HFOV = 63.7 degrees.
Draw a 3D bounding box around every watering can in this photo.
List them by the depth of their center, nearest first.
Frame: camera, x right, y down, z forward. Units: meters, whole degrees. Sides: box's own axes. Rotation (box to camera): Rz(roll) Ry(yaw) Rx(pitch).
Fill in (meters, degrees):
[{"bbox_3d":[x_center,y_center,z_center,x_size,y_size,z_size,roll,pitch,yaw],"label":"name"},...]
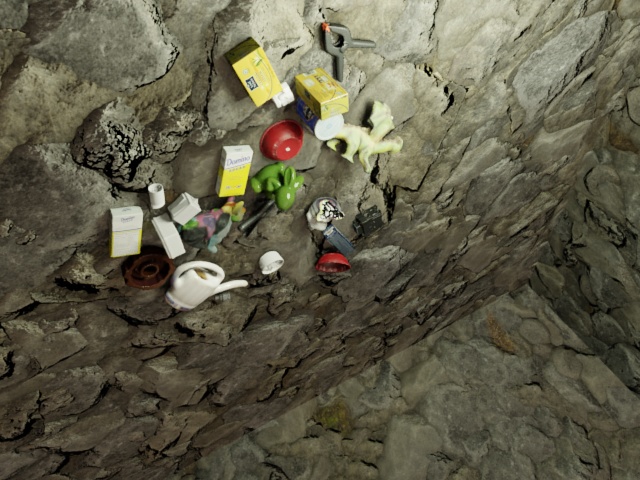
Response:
[{"bbox_3d":[-0.446,0.184,1.971,0.223,0.106,0.343,-43,144,11],"label":"watering can"}]

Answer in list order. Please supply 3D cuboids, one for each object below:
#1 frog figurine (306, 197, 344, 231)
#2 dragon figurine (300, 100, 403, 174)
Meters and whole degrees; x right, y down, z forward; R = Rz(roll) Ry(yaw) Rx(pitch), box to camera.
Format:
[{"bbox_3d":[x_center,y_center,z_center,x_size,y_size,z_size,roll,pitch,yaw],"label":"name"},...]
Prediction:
[{"bbox_3d":[0.006,-0.103,2.051,0.139,0.122,0.158,-28,-179,-24],"label":"frog figurine"},{"bbox_3d":[0.145,-0.387,1.806,0.406,0.124,0.241,31,102,-38],"label":"dragon figurine"}]
